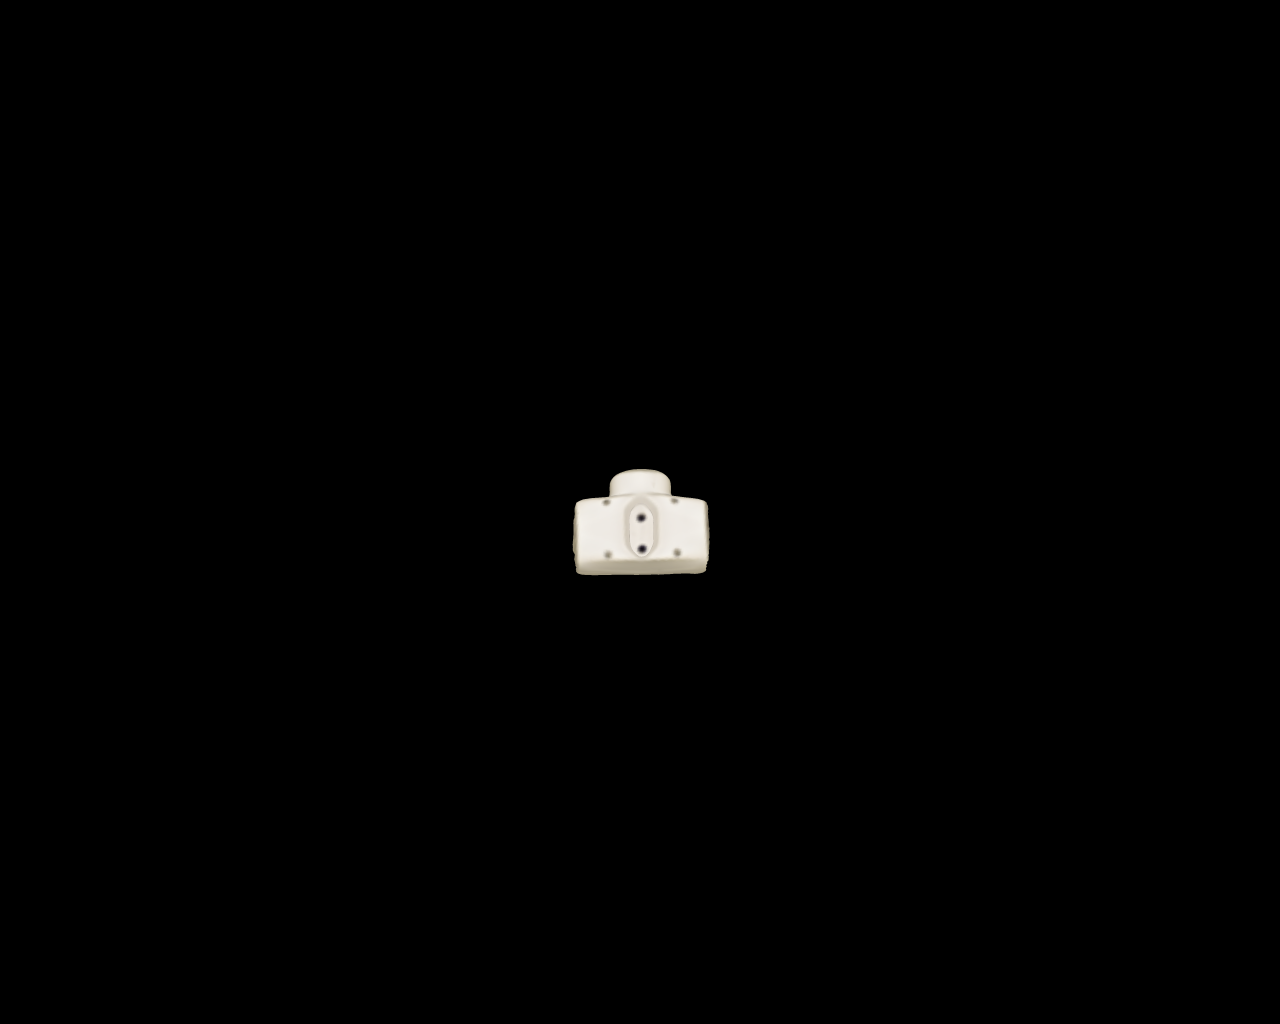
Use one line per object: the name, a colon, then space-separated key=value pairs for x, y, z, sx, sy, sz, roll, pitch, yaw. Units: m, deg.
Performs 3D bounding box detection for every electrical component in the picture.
electrical component: x=0.001 y=-0.003 z=0.650 sx=0.077 sy=0.079 sz=0.043 roll=0 pitch=-17 yaw=0
